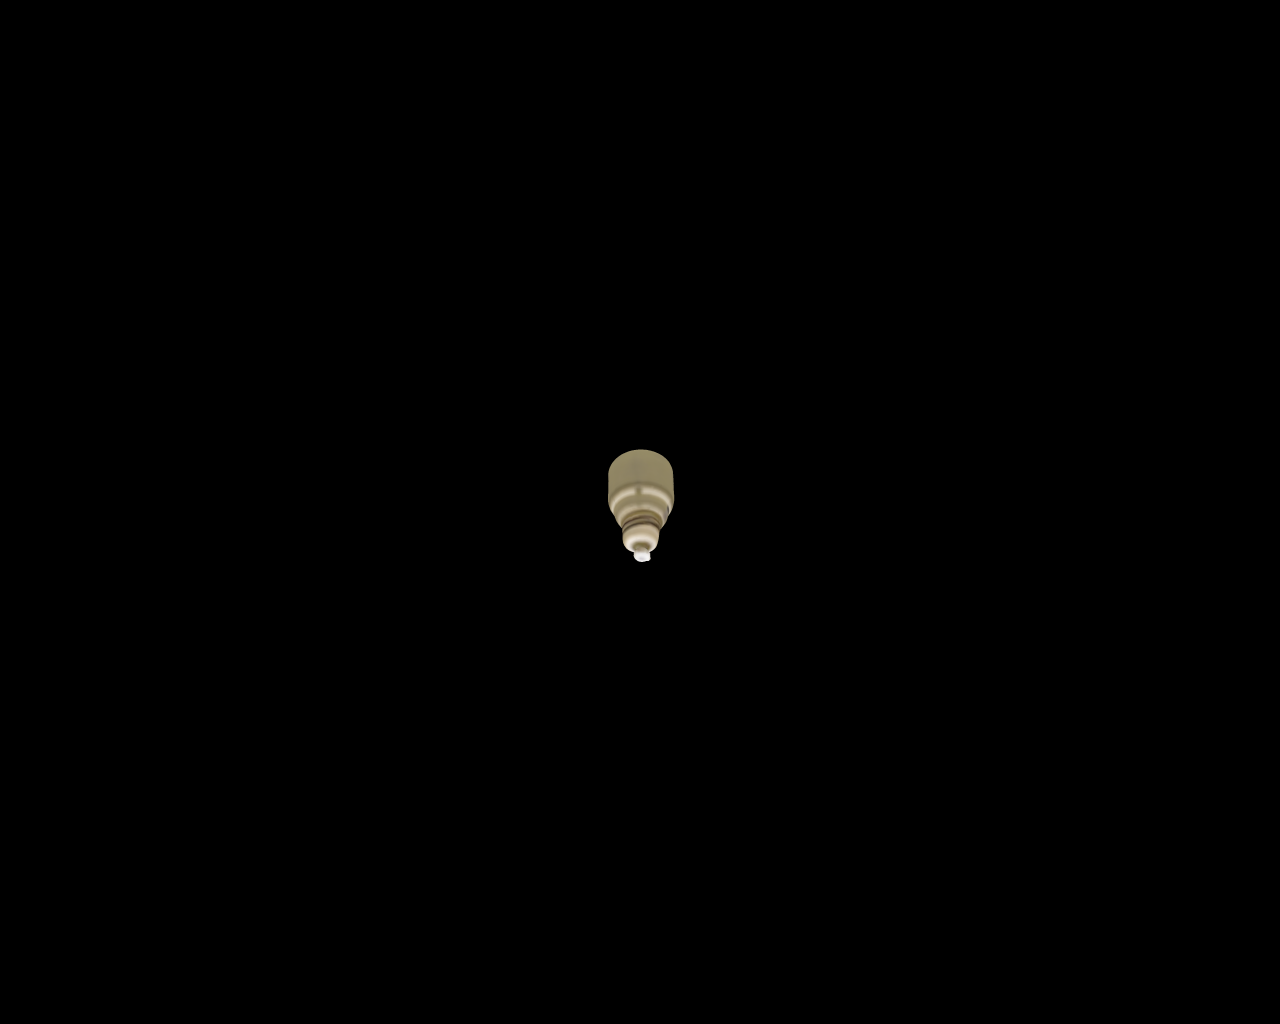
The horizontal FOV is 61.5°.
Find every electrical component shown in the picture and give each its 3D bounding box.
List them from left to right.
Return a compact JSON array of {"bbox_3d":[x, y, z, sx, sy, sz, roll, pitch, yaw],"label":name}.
[{"bbox_3d":[0.001,-0.003,0.650,0.040,0.078,0.040,0,-40,0],"label":"electrical component"}]
